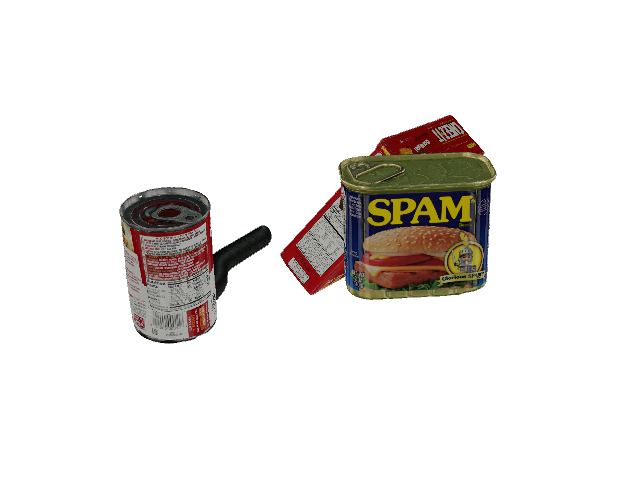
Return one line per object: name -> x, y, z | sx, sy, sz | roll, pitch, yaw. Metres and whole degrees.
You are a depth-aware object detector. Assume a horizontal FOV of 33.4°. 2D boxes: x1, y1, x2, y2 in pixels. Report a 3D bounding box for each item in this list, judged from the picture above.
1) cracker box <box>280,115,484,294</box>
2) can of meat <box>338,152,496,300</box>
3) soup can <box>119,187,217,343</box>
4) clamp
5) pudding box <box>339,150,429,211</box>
cracker box -> 0.069, -0.044, 1.250 | 0.163, 0.072, 0.214 | -26, -17, -52
can of meat -> 0.064, -0.010, 0.719 | 0.102, 0.084, 0.057 | -3, 25, -2
soup can -> -0.115, 0.019, 0.819 | 0.068, 0.102, 0.068 | -1, 29, 0
clamp -> -0.128, 0.031, 1.248 | 0.120, 0.039, 0.171 | -6, 38, 18
pudding box -> 0.088, -0.041, 1.015 | 0.113, 0.039, 0.090 | -19, 40, -36
